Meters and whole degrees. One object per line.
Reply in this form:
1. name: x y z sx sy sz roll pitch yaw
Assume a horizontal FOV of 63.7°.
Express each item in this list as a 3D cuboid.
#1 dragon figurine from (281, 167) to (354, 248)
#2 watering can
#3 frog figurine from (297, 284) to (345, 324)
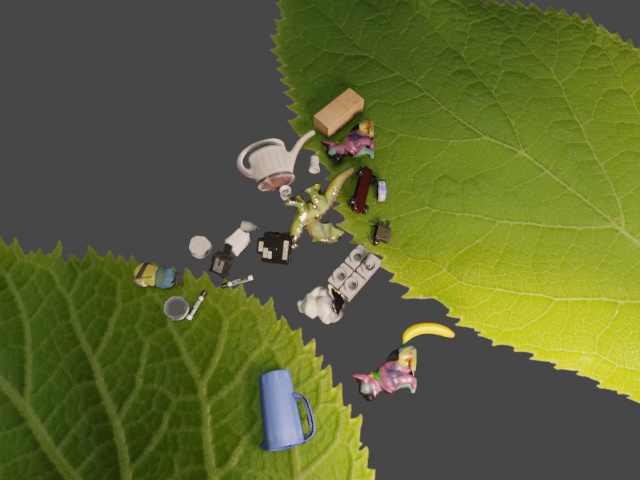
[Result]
1. dragon figurine: 0.006 -0.101 1.998 0.412 0.121 0.243 -28 87 -9
2. watering can: -0.159 -0.321 2.072 0.348 0.102 0.228 -18 69 -6
3. frog figurine: 0.005 0.238 1.850 0.158 0.123 0.138 -26 85 31
